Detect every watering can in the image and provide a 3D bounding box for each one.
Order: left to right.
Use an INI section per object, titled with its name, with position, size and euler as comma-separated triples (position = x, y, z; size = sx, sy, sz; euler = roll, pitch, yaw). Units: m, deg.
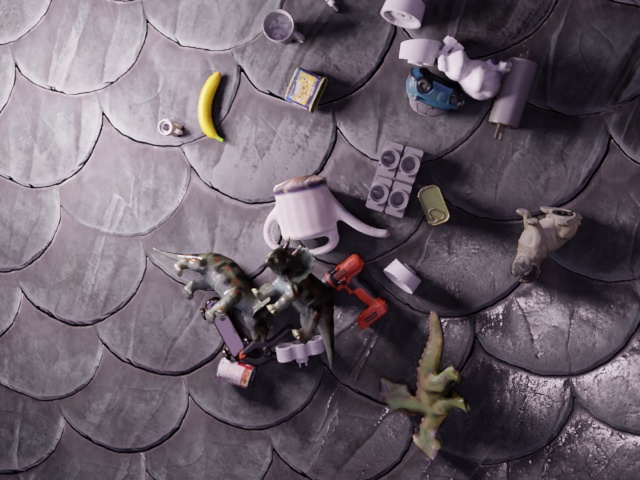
[watering can]
position = 0.004, -0.071, 1.408
size = 0.347, 0.223, 0.105
euler = -10, 6, 12

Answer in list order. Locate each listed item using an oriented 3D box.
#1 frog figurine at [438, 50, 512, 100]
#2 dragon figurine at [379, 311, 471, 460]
[frog figurine]
position = 0.373, -0.410, 1.290
size = 0.160, 0.120, 0.140
euler = -5, 39, -13
[dragon figurine]
position = 0.278, 0.409, 1.431
size = 0.241, 0.409, 0.123
euler = -18, 3, 19
